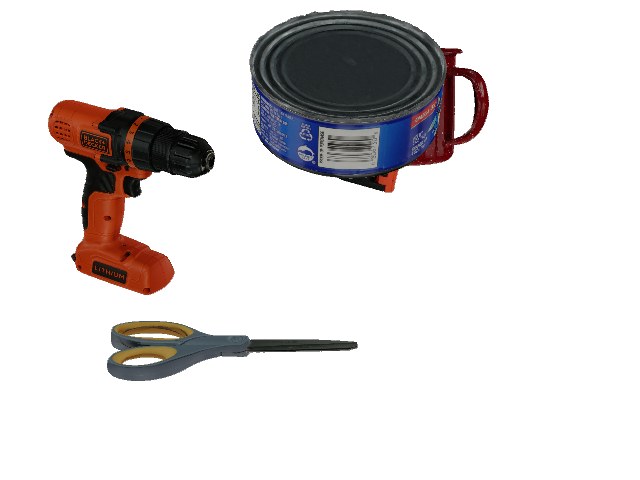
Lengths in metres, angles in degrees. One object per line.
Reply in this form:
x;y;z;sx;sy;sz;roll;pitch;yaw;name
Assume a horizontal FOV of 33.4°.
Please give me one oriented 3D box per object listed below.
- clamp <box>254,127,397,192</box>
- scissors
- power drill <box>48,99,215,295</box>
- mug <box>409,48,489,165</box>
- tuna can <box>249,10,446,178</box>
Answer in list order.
0.012;-0.099;1.125;0.120;0.039;0.172;-16;36;-24;clamp
-0.079;0.091;0.843;0.202;0.016;0.096;5;22;16;scissors
-0.188;-0.041;1.079;0.185;0.188;0.057;18;32;23;power drill
0.069;-0.099;0.787;0.117;0.081;0.093;6;14;30;mug
0.012;-0.066;0.474;0.086;0.034;0.086;1;43;-1;tuna can
